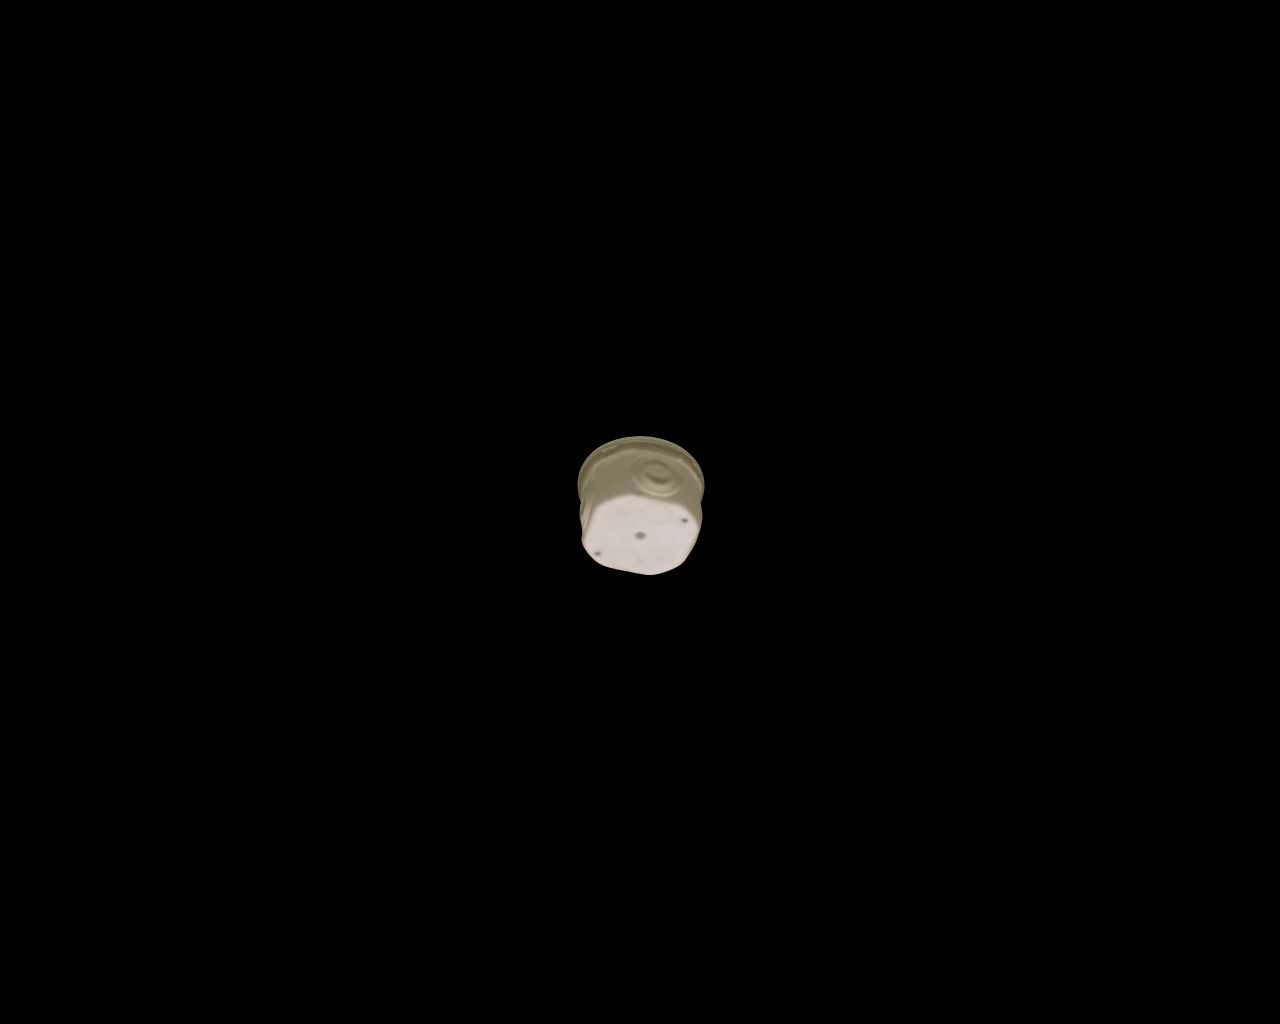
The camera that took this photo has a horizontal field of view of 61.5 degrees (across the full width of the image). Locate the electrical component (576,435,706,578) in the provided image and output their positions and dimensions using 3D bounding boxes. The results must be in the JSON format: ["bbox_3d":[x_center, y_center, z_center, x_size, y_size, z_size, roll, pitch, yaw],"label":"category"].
[{"bbox_3d":[0.001,-0.003,0.650,0.080,0.080,0.051,0,44,0],"label":"electrical component"}]
